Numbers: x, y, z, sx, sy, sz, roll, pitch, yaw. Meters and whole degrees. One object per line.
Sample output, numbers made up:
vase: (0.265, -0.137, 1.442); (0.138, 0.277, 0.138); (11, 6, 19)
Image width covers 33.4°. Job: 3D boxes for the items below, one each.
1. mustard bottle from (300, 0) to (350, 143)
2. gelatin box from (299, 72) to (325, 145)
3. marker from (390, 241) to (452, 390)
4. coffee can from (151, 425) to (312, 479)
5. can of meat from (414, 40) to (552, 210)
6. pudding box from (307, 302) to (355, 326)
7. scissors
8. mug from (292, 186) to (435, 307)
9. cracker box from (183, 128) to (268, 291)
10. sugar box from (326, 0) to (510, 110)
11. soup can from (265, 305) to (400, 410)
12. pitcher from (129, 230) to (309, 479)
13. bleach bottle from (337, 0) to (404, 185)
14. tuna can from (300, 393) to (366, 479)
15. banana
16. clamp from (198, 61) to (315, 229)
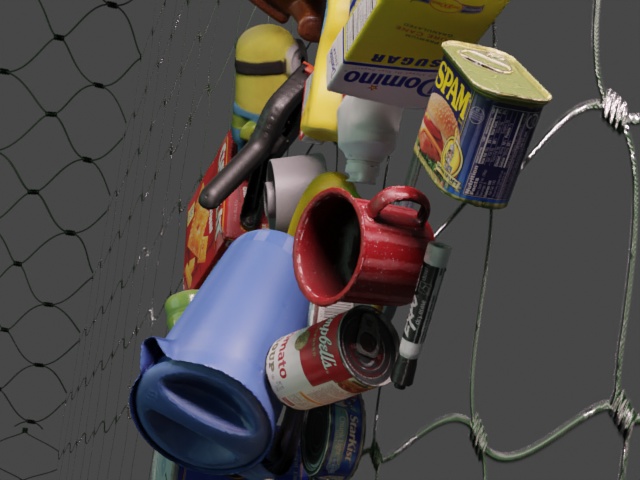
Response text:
mustard bottle: (0.026, -0.193, 1.044); (0.096, 0.058, 0.191); (12, -92, -80)
gelatin box: (0.007, -0.152, 1.147); (0.089, 0.030, 0.073); (139, 138, -65)
marker: (0.077, 0.060, 0.828); (0.020, 0.020, 0.121); (-126, 48, -67)
coffee can: (-0.089, 0.231, 1.065); (0.103, 0.140, 0.103); (-171, 90, -73)
can of meat: (0.109, -0.081, 0.741); (0.102, 0.057, 0.084); (-111, 32, -58)
pudding box: (0.014, 0.037, 0.984); (0.090, 0.039, 0.113); (114, 165, -82)
scissors: (0.065, -0.029, 0.918); (0.096, 0.016, 0.202); (-160, 80, -73)
mug: (0.043, 0.002, 0.839); (0.117, 0.081, 0.093); (-55, 43, 32)
cracker box: (-0.124, -0.024, 1.426); (0.214, 0.072, 0.164); (128, 146, -56)
sugar box: (0.076, -0.170, 0.829); (0.176, 0.093, 0.048); (124, 151, -55)
soup can: (0.010, 0.100, 0.891); (0.102, 0.068, 0.068); (-26, 54, 46)
pitcher: (-0.070, 0.104, 1.022); (0.242, 0.145, 0.149); (-65, -14, -53)
bleach bottle: (0.056, -0.175, 0.951); (0.103, 0.068, 0.251); (-166, 84, -75)
tuna can: (0.010, 0.172, 0.958); (0.086, 0.033, 0.086); (-171, 90, -73)
banana: (-0.006, -0.016, 1.103); (0.198, 0.037, 0.069); (124, 151, -54)
clamp: (-0.058, -0.107, 1.236); (0.210, 0.036, 0.164); (-58, -15, -6)
